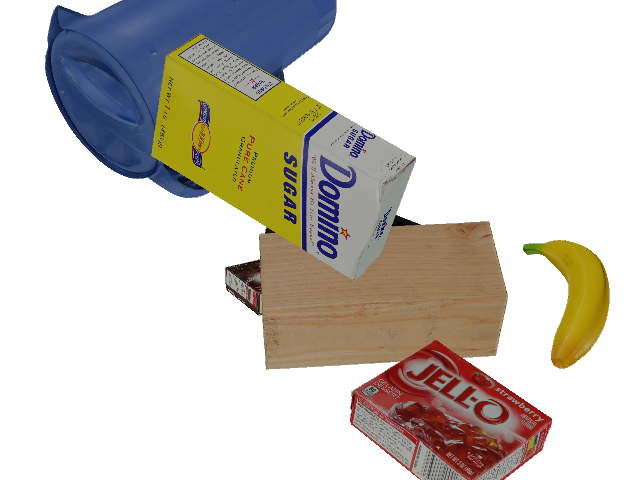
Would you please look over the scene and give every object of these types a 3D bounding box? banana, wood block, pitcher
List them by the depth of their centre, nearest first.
[{"bbox_3d":[-0.093,-0.157,0.900,0.145,0.149,0.242,27,51,32],"label":"pitcher"},{"bbox_3d":[0.051,0.049,0.949,0.206,0.091,0.090,-3,-43,-3],"label":"wood block"},{"bbox_3d":[0.240,0.051,1.008,0.070,0.037,0.197,-28,25,17],"label":"banana"}]

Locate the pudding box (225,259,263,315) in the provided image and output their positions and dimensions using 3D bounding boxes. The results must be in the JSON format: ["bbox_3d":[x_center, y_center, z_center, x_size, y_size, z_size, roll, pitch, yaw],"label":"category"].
[{"bbox_3d":[-0.057,0.055,1.411,0.113,0.039,0.090,-15,27,-30],"label":"pudding box"}]

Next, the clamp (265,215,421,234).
[{"bbox_3d":[0.026,-0.016,1.198,0.210,0.036,0.164,15,21,-5],"label":"clamp"}]

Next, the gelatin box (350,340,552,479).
[{"bbox_3d":[0.072,0.101,0.603,0.073,0.030,0.089,-25,46,-37],"label":"gelatin box"}]

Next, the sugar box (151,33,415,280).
[{"bbox_3d":[-0.030,-0.056,0.721,0.176,0.093,0.048,33,46,17],"label":"sugar box"}]
